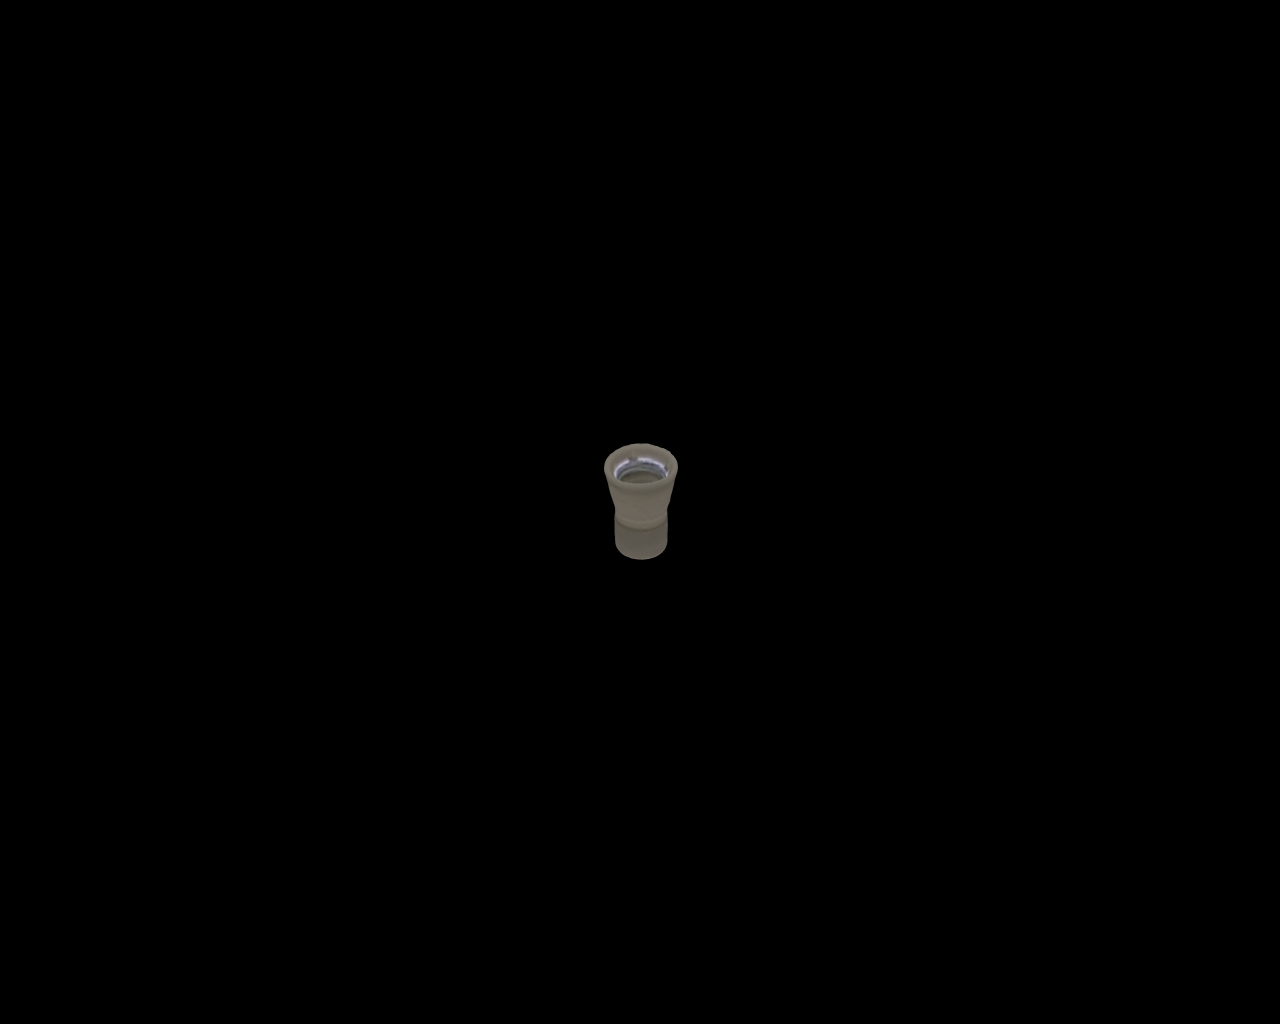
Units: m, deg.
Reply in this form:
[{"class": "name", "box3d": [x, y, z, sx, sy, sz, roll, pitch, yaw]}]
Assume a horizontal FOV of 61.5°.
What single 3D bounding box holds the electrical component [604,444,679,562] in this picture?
[{"class": "electrical component", "box3d": [0.001, -0.003, 0.650, 0.044, 0.065, 0.044, 0, 36, 0]}]
